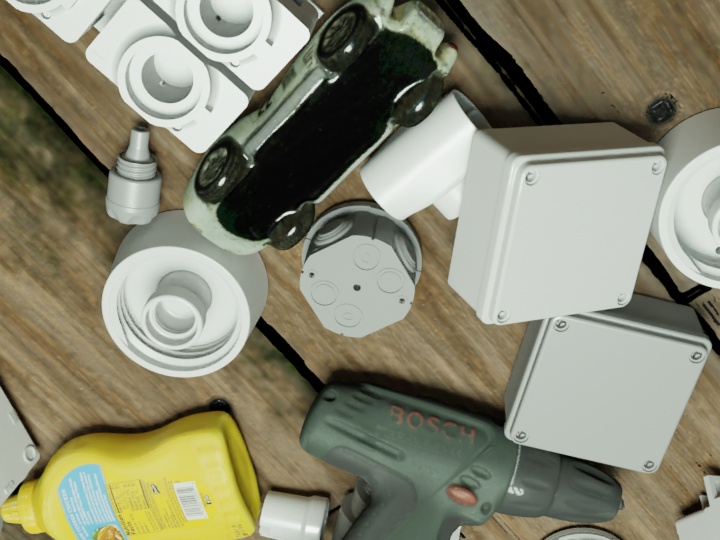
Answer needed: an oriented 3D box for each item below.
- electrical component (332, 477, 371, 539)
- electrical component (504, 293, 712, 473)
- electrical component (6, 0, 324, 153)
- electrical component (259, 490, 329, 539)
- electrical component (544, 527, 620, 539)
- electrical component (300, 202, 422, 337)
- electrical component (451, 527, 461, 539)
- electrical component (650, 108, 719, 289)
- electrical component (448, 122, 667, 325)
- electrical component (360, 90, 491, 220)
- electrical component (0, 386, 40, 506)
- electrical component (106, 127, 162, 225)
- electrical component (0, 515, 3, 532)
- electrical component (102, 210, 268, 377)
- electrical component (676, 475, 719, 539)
[{"bbox_3d":[0.005,0.186,0.802,0.043,0.043,0.081,13,117,-2],"label":"electrical component"},{"bbox_3d":[0.162,0.070,0.722,0.109,0.056,0.108,13,117,-2],"label":"electrical component"},{"bbox_3d":[-0.128,-0.169,0.623,0.186,0.060,0.105,41,113,-15],"label":"electrical component"},{"bbox_3d":[-0.049,0.187,0.811,0.046,0.040,0.040,10,117,5],"label":"electrical component"},{"bbox_3d":[0.169,0.239,0.811,0.080,0.051,0.080,2,117,4],"label":"electrical component"},{"bbox_3d":[0.000,0.000,0.703,0.080,0.051,0.080,2,117,4],"label":"electrical component"},{"bbox_3d":[0.045,0.213,0.797,0.042,0.081,0.063,15,146,-2],"label":"electrical component"},{"bbox_3d":[0.230,-0.039,0.658,0.108,0.060,0.108,2,117,4],"label":"electrical component"},{"bbox_3d":[0.118,-0.029,0.653,0.109,0.056,0.108,-7,121,-25],"label":"electrical component"},{"bbox_3d":[0.055,-0.059,0.672,0.077,0.044,0.079,-38,108,21],"label":"electrical component"},{"bbox_3d":[-0.285,0.129,0.769,0.048,0.099,0.099,-10,116,24],"label":"electrical component"},{"bbox_3d":[-0.145,-0.062,0.694,0.035,0.035,0.061,11,115,-1],"label":"electrical component"},{"bbox_3d":[-0.336,0.157,0.812,0.074,0.052,0.138,-16,114,12],"label":"electrical component"},{"bbox_3d":[-0.119,0.021,0.719,0.108,0.060,0.108,2,117,4],"label":"electrical component"},{"bbox_3d":[0.263,0.191,0.767,0.042,0.081,0.064,9,149,-24],"label":"electrical component"}]
